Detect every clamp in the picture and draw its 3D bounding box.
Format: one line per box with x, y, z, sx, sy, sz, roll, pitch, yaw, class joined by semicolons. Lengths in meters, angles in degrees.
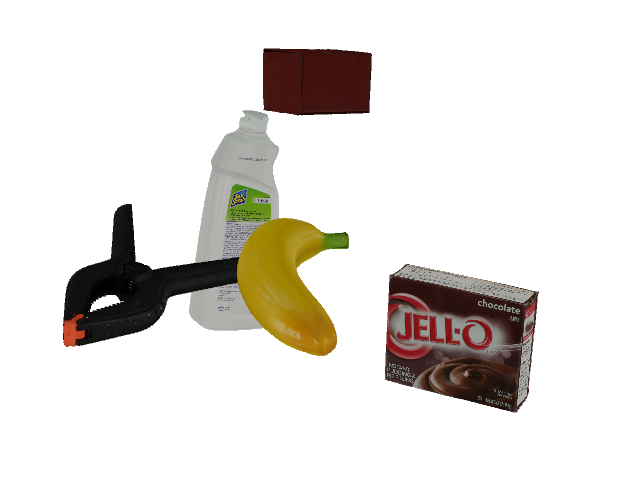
-0.184;0.034;1.027;0.165;0.036;0.209;26;36;23;clamp

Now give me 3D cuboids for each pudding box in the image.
0.107;0.073;0.823;0.114;0.090;0.039;10;22;24;pudding box

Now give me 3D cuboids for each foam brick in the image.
-0.003;-0.132;0.886;0.078;0.051;0.053;-7;16;-39;foam brick

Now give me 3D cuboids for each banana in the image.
-0.019;0.020;0.676;0.069;0.037;0.197;0;20;4;banana

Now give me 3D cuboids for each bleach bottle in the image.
-0.087;-0.023;1.227;0.102;0.251;0.068;-1;20;-33;bleach bottle
